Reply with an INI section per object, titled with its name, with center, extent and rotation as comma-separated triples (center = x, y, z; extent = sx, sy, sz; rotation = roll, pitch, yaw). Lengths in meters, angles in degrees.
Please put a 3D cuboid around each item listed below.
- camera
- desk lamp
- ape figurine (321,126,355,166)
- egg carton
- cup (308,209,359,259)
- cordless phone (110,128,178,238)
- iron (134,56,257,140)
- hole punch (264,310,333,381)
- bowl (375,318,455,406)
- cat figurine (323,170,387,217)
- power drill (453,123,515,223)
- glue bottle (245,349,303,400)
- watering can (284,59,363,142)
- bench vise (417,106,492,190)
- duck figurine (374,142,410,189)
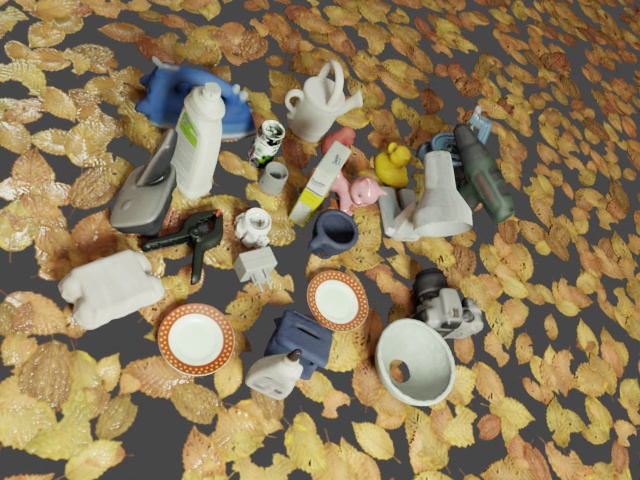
[camera]
center = 0.257, 0.128, 1.182
extent = 0.143, 0.100, 0.136
rotation = 6, 59, -23
[desk lamp]
center = 0.221, -0.077, 1.218
extent = 0.118, 0.213, 0.203
rotation = 4, 59, -24
[ape figurine]
center = 0.049, -0.221, 1.298
extent = 0.076, 0.092, 0.078
rotation = 26, 53, -10
[egg carton]
center = -0.339, 0.079, 0.937
extent = 0.151, 0.069, 0.107
rotation = -25, 74, -35
[cup]
center = 0.010, 0.004, 1.140
extent = 0.118, 0.094, 0.091
rotation = -32, 78, -37
[cordless phone]
center = -0.296, -0.101, 0.995
extent = 0.094, 0.185, 0.147
rotation = 17, 55, -16
[iron]
center = -0.236, -0.292, 1.170
extent = 0.259, 0.141, 0.118
rotation = 9, 57, -21
[hole punch]
center = -0.033, 0.177, 1.015
extent = 0.109, 0.091, 0.101
rotation = 29, 52, -7
[bowl]
center = 0.168, 0.239, 1.086
extent = 0.168, 0.074, 0.167
rotation = 13, 56, -19
[cat figurine]
center = 0.074, -0.113, 1.228
extent = 0.128, 0.117, 0.067
rotation = 40, 52, 1
[power drill]
center = 0.328, -0.119, 1.300
extent = 0.076, 0.208, 0.229
rotation = -26, 74, -35
[glue bottle]
center = -0.063, 0.210, 0.928
extent = 0.078, 0.173, 0.037
rotation = 29, 52, -7
[watering can]
center = 0.011, -0.317, 1.274
extent = 0.173, 0.193, 0.101
rotation = -23, 73, -35
[bench vise]
center = 0.361, -0.209, 1.364
extent = 0.207, 0.219, 0.121
rotation = 30, 52, -7
[duck figurine]
center = 0.181, -0.179, 1.342
extent = 0.078, 0.086, 0.104
rotation = -14, 68, -32
